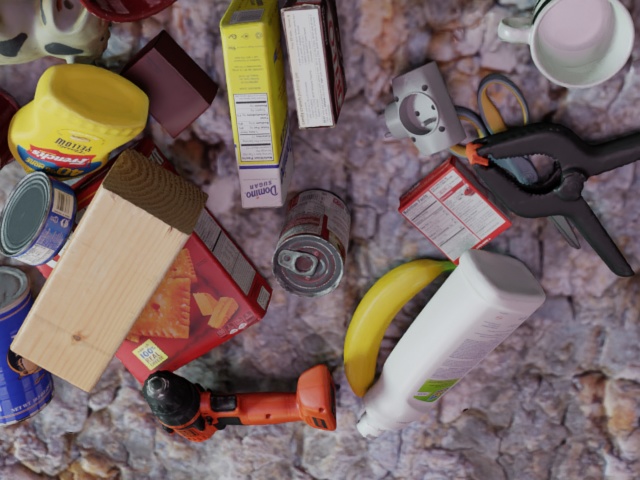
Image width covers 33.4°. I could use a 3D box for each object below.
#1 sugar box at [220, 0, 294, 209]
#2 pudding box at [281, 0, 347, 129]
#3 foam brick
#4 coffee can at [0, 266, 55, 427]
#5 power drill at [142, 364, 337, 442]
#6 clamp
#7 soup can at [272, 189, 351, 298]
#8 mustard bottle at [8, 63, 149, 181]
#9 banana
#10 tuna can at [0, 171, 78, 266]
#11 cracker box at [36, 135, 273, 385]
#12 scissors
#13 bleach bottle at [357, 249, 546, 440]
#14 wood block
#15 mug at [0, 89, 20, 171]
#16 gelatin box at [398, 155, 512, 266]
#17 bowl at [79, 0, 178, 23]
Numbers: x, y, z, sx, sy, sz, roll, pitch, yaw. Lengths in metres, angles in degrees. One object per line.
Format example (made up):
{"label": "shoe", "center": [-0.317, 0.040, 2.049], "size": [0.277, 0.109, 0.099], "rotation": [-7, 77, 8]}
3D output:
{"label": "sugar box", "center": [-0.055, -0.127, 0.977], "size": [0.048, 0.093, 0.176], "rotation": [-3, 119, 8]}
{"label": "pudding box", "center": [-0.003, -0.166, 0.951], "size": [0.039, 0.090, 0.113], "rotation": [-5, 117, 10]}
{"label": "foam brick", "center": [-0.142, -0.146, 1.000], "size": [0.053, 0.051, 0.078], "rotation": [-36, 109, 21]}
{"label": "coffee can", "center": [-0.347, 0.113, 1.137], "size": [0.103, 0.102, 0.140], "rotation": [-1, 119, 7]}
{"label": "power drill", "center": [-0.080, 0.168, 1.119], "size": [0.188, 0.057, 0.184], "rotation": [-4, 160, 7]}
{"label": "clamp", "center": [0.241, -0.065, 0.997], "size": [0.209, 0.036, 0.165], "rotation": [20, 112, -13]}
{"label": "soup can", "center": [-0.007, 0.001, 1.036], "size": [0.068, 0.102, 0.068], "rotation": [3, 119, 5]}
{"label": "mustard bottle", "center": [-0.239, -0.099, 1.001], "size": [0.096, 0.058, 0.192], "rotation": [14, 157, -28]}
{"label": "banana", "center": [0.068, 0.086, 1.111], "size": [0.069, 0.037, 0.198], "rotation": [30, 118, -9]}
{"label": "tuna can", "center": [-0.267, -0.020, 1.007], "size": [0.086, 0.086, 0.033], "rotation": [-41, 136, 24]}
{"label": "cracker box", "center": [-0.177, 0.028, 1.088], "size": [0.164, 0.072, 0.213], "rotation": [-30, 111, 20]}
{"label": "scissors", "center": [0.179, -0.063, 1.029], "size": [0.096, 0.016, 0.201], "rotation": [-15, 116, 16]}
{"label": "bleach bottle", "center": [0.115, 0.119, 1.095], "size": [0.102, 0.068, 0.251], "rotation": [10, 130, -43]}
{"label": "wood block", "center": [-0.198, 0.030, 1.000], "size": [0.090, 0.090, 0.206], "rotation": [31, 117, -9]}
{"label": "mug", "center": [-0.348, -0.088, 1.038], "size": [0.093, 0.081, 0.117], "rotation": [40, 116, -15]}
{"label": "gelatin box", "center": [0.132, -0.029, 1.046], "size": [0.089, 0.030, 0.073], "rotation": [42, 116, -16]}
{"label": "bowl", "center": [-0.158, -0.267, 0.898], "size": [0.055, 0.161, 0.162], "rotation": [40, 122, 26]}
